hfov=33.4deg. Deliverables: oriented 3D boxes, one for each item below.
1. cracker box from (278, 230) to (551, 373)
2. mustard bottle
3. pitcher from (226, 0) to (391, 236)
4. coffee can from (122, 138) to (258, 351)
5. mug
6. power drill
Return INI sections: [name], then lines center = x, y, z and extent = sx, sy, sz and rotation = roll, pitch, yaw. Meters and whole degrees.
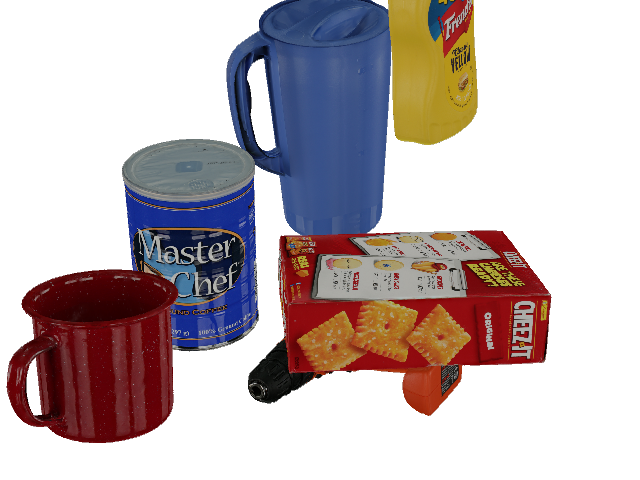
[cracker box]
center = 0.073, 0.050, 0.930
extent = 0.213, 0.072, 0.164
rotation = -1, 20, -4
[mustard bottle]
center = 0.090, -0.180, 0.853
extent = 0.058, 0.191, 0.096
rotation = 15, 36, 32
[pitcher]
center = 0.000, -0.121, 1.104
extent = 0.149, 0.243, 0.144
rotation = 10, 36, 17
[coffee can]
center = -0.102, 0.002, 0.857
extent = 0.103, 0.140, 0.103
rotation = 0, 29, 0
[mug]
center = -0.139, 0.074, 0.647
extent = 0.093, 0.081, 0.117
rotation = 12, 22, 32
[power drill]
center = 0.039, 0.129, 1.101
extent = 0.188, 0.057, 0.184
rotation = 9, 24, 28
